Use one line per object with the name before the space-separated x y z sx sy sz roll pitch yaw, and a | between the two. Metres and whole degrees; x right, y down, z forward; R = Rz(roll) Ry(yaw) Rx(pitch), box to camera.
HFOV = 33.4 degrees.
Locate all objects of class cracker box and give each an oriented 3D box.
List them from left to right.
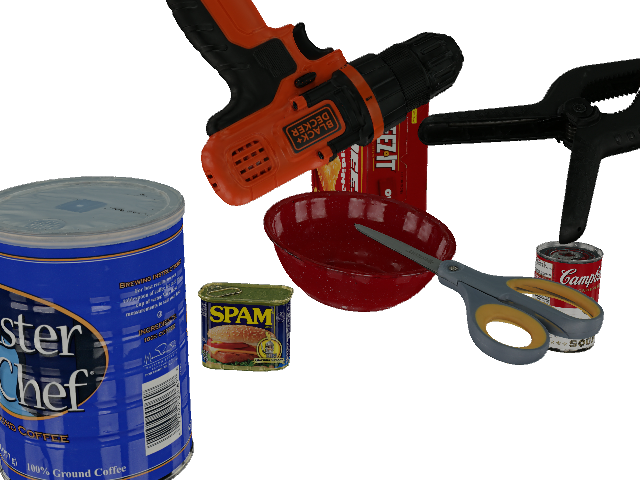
cracker box | 0.046 -0.076 1.103 0.072 0.164 0.214 -3 13 -13

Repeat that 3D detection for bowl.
bowl | 0.030 0.014 0.896 0.162 0.055 0.162 6 25 -3

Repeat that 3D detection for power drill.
power drill | -0.020 -0.139 0.661 0.184 0.187 0.057 -30 6 -15

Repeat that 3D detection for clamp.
clamp | 0.205 -0.083 0.839 0.209 0.036 0.165 -26 51 -19

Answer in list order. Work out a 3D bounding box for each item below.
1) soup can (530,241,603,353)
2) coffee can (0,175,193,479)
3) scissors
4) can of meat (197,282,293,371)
soup can | 0.257 0.059 1.118 0.068 0.102 0.068 1 17 0
coffee can | -0.118 0.047 0.547 0.103 0.140 0.103 0 18 0
scissors | 0.088 0.034 0.722 0.202 0.016 0.096 17 35 28
can of meat | -0.082 0.095 1.169 0.102 0.084 0.057 3 15 6
